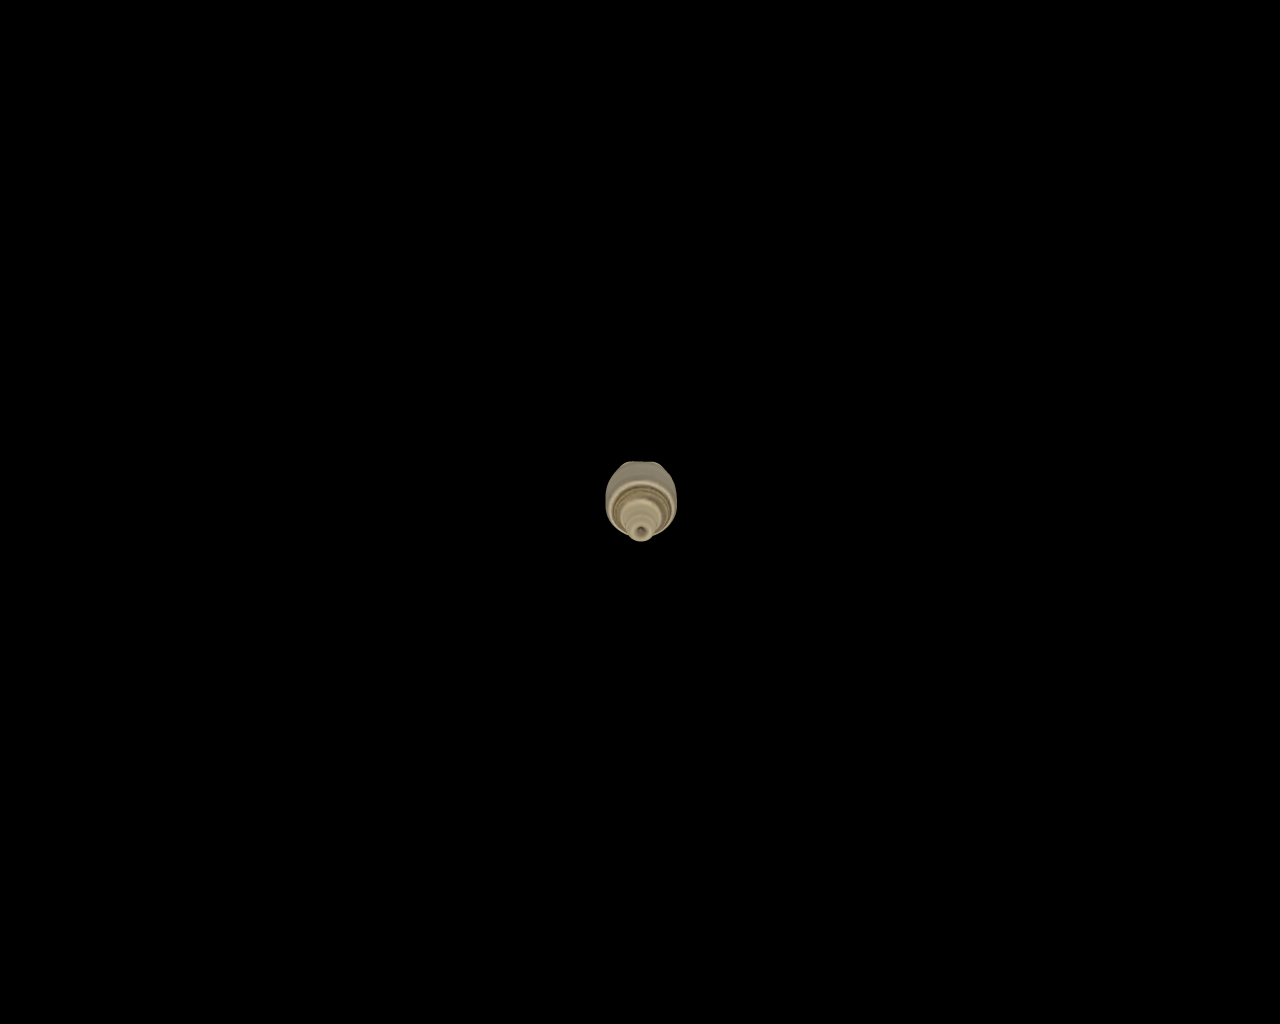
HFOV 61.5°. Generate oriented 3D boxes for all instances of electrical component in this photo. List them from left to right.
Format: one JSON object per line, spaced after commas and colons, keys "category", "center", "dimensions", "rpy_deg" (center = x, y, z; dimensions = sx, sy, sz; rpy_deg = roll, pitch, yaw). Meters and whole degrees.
{"category": "electrical component", "center": [0.001, -0.003, 0.650], "dimensions": [0.043, 0.043, 0.062], "rpy_deg": [0, 29, 0]}
